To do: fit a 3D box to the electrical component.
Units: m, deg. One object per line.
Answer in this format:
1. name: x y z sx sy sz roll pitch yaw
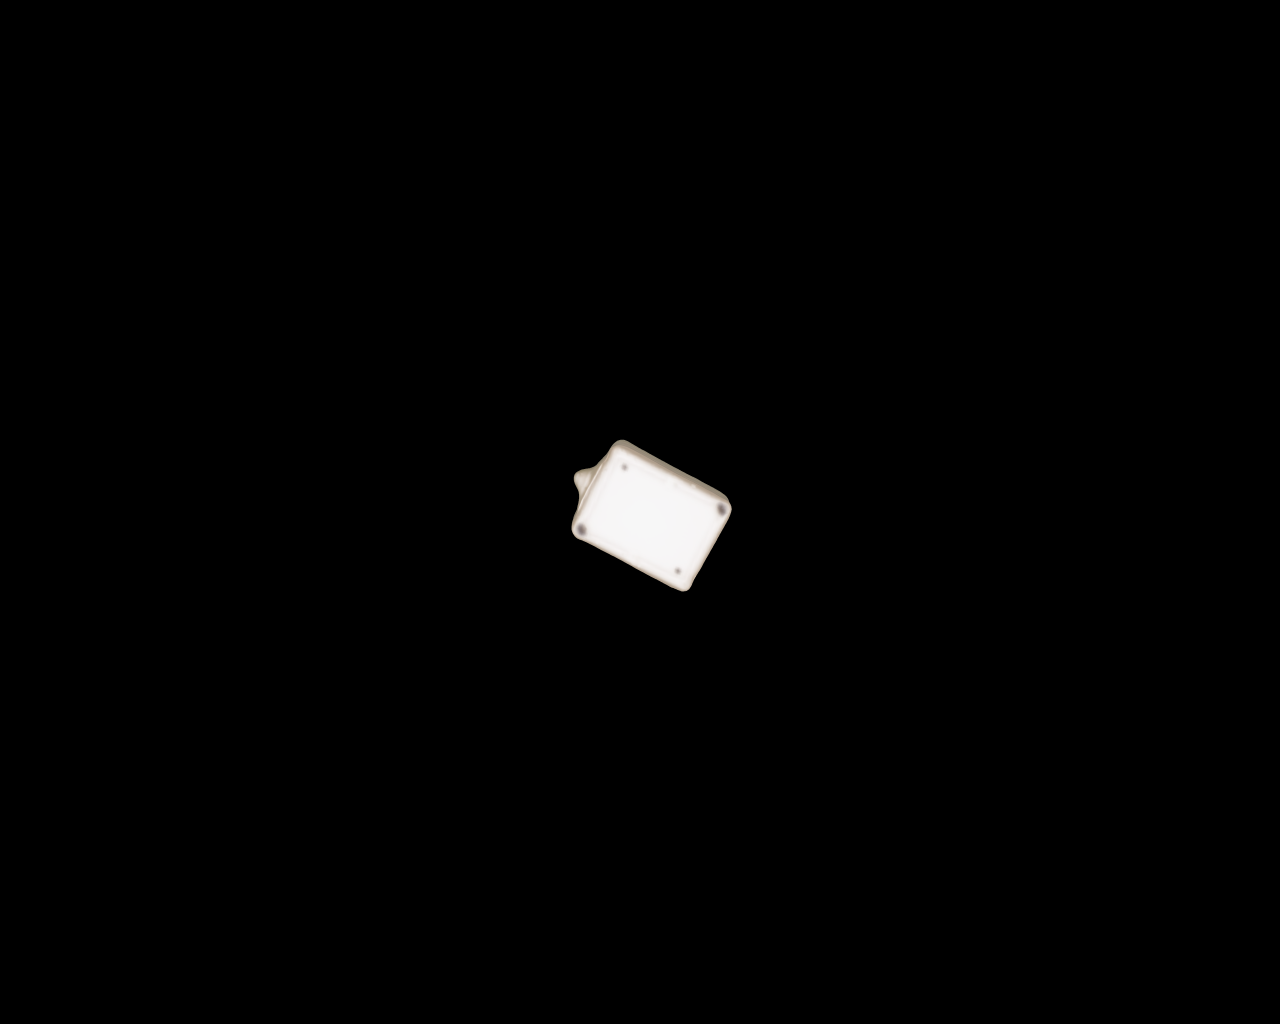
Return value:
1. electrical component: 0.001 -0.003 0.650 0.096 0.061 0.061 28 7 -4
